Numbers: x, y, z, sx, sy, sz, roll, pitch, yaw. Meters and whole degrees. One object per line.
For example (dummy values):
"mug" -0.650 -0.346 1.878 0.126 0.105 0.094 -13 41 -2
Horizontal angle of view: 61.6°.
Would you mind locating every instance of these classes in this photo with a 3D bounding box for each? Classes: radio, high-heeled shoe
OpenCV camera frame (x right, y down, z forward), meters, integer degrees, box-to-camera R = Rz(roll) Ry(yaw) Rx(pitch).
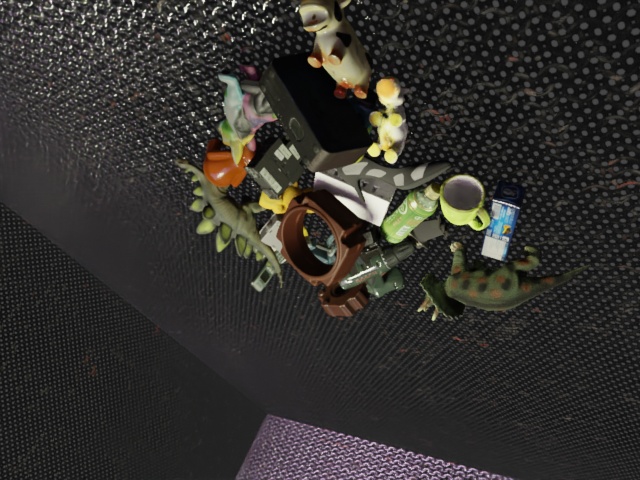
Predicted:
"radio" -0.011 -0.245 1.029 0.229 0.131 0.073 59 142 11
"high-heeled shoe" 0.155 -0.176 1.192 0.249 0.086 0.145 -19 87 24

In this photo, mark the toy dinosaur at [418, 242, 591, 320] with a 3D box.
"toy dinosaur" 0.402 0.110 1.271 0.405 0.192 0.131 -3 140 43

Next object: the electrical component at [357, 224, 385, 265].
"electrical component" 0.098 0.018 1.343 0.119 0.075 0.047 -18 142 18

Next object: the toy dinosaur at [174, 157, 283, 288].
"toy dinosaur" -0.240 -0.058 1.533 0.471 0.198 0.105 43 150 -21

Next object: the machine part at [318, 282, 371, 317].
"machine part" 0.080 0.152 1.624 0.179 0.179 0.056 -6 133 44

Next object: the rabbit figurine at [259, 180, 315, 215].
"rabbit figurine" -0.070 -0.106 1.410 0.173 0.122 0.162 9 153 -4

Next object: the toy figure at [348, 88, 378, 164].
"toy figure" 0.071 -0.232 1.119 0.089 0.082 0.180 46 143 12

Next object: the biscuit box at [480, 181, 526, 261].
"biscuit box" 0.398 -0.039 1.174 0.059 0.063 0.202 17 148 19

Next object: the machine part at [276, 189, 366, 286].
"machine part" -0.003 -0.004 1.304 0.202 0.087 0.200 42 129 19

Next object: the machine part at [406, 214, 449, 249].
"machine part" 0.267 -0.018 1.340 0.084 0.039 0.139 44 149 -11

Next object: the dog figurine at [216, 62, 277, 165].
"dog figurine" -0.145 -0.265 1.177 0.192 0.108 0.219 22 134 17

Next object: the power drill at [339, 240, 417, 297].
"power drill" 0.173 0.084 1.457 0.232 0.086 0.207 -24 159 13

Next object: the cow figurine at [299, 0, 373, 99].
"cow figurine" 0.032 -0.356 0.952 0.086 0.127 0.194 3 156 37

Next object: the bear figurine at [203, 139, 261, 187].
"bear figurine" -0.207 -0.215 1.376 0.196 0.132 0.120 -24 125 33

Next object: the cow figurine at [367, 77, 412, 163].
"cow figurine" 0.144 -0.245 1.054 0.068 0.098 0.167 19 130 22

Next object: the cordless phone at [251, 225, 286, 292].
"cordless phone" -0.180 0.055 1.669 0.089 0.184 0.146 7 144 40

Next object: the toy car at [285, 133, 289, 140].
"toy car" -0.024 -0.247 1.187 0.089 0.053 0.202 41 162 4

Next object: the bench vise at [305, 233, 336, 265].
"bench vise" 0.019 0.039 1.514 0.224 0.129 0.240 -14 156 39

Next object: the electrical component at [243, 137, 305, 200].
"electrical component" -0.102 -0.180 1.291 0.058 0.134 0.114 14 149 51
